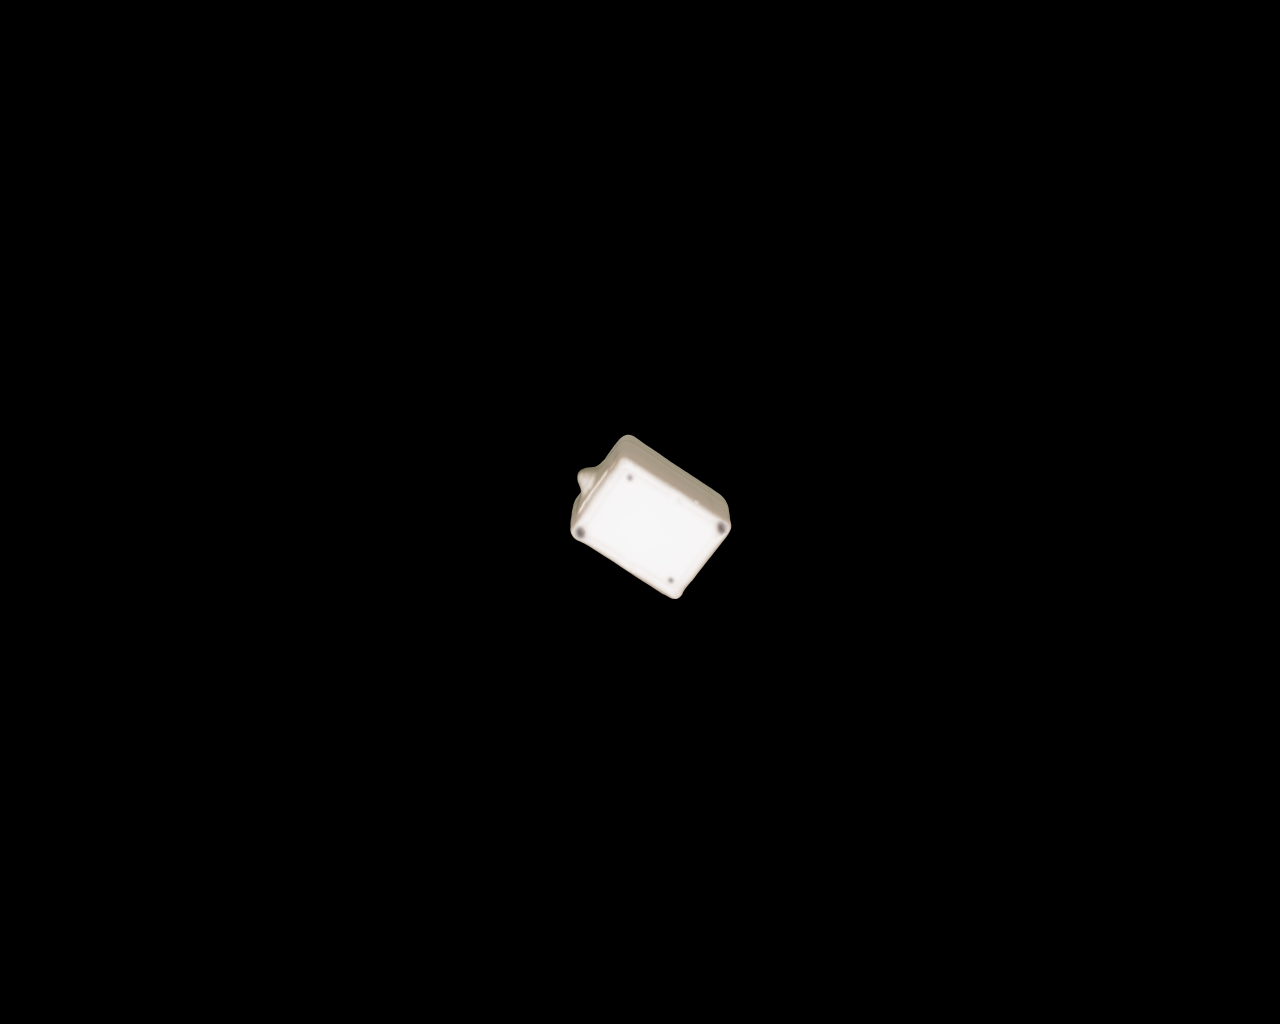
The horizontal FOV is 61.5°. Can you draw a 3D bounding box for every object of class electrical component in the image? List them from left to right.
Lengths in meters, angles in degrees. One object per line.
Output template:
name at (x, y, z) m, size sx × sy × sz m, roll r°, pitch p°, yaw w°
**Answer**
electrical component at (0.001, -0.003, 0.650) m, size 0.096 × 0.061 × 0.061 m, roll 33°, pitch 16°, yaw -11°
